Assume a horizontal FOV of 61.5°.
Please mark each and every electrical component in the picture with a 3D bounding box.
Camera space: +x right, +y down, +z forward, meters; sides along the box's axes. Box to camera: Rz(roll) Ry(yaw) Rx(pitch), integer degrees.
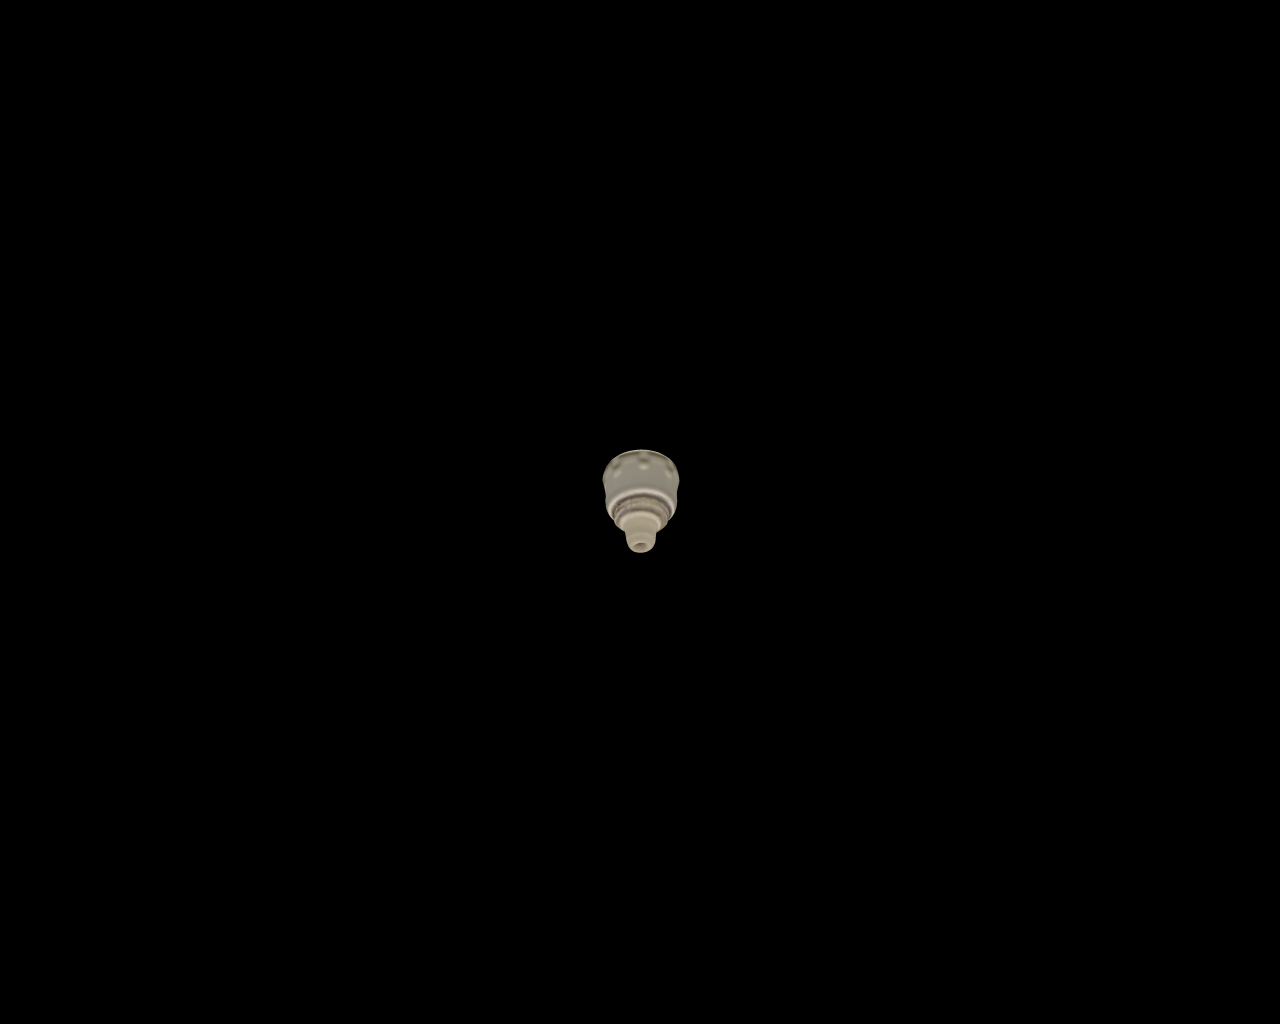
[{"bbox_3d":[0.001,-0.003,0.650,0.048,0.062,0.048,0,-38,0],"label":"electrical component"}]
